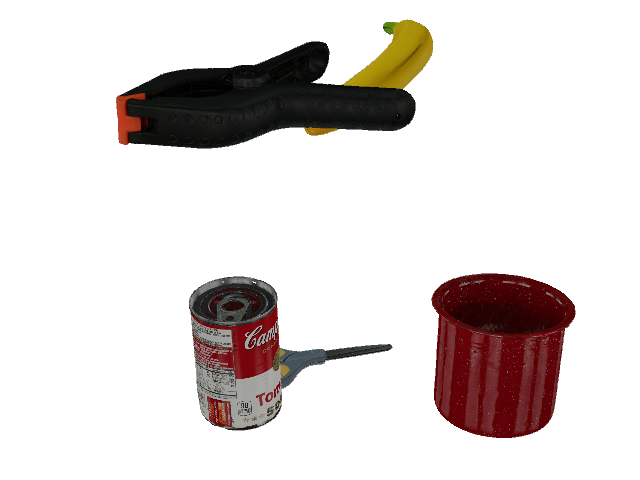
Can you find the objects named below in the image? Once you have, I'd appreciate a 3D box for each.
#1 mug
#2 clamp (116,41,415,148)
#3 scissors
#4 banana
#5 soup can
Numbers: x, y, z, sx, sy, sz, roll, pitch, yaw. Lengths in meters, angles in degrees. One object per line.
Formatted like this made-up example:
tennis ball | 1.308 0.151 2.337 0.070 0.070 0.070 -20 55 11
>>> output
mug | 0.118 0.073 0.723 0.093 0.081 0.117 1 23 -1
clamp | -0.042 -0.089 0.644 0.171 0.039 0.120 -6 23 -19
scissors | -0.009 0.142 1.214 0.201 0.016 0.096 1 24 -8
banana | 0.054 -0.148 0.940 0.070 0.037 0.197 -16 25 39
soup can | -0.065 0.089 0.836 0.068 0.102 0.068 -1 28 1
